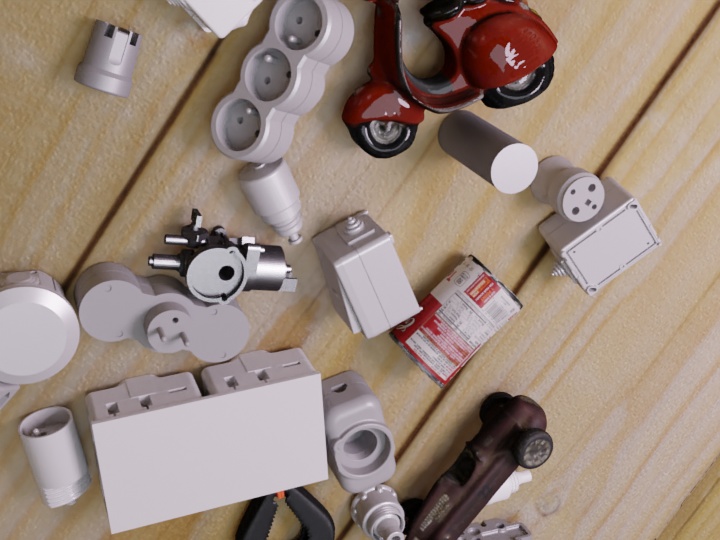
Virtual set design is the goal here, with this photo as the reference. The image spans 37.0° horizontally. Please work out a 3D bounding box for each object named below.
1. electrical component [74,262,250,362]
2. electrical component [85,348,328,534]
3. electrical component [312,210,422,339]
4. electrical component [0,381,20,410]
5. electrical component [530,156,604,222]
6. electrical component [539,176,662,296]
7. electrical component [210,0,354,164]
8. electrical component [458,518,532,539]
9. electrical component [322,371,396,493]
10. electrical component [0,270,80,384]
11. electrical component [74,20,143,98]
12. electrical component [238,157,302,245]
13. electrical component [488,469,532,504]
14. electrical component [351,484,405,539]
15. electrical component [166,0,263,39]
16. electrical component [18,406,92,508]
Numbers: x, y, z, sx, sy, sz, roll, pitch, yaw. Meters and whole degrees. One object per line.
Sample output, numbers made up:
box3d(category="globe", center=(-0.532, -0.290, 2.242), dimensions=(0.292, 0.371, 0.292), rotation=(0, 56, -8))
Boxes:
box3d(category="electrical component", center=(-0.152, 0.041, 0.843), dimensions=(0.138, 0.073, 0.052), rotation=(14, 107, -26))
box3d(category="electrical component", center=(-0.127, 0.138, 0.904), dimensions=(0.186, 0.060, 0.105), rotation=(-11, 116, -17))
box3d(category="electrical component", center=(0.000, 0.000, 0.892), dimensions=(0.061, 0.061, 0.096), rotation=(-28, 120, -8))
box3d(category="electrical component", center=(-0.312, 0.081, 0.803), dimensions=(0.076, 0.083, 0.047), rotation=(43, 94, 8))
box3d(category="electrical component", center=(0.181, -0.070, 0.936), dimensions=(0.045, 0.055, 0.045), rotation=(-8, 115, -18))
box3d(category="electrical component", center=(0.208, -0.029, 0.966), dimensions=(0.096, 0.061, 0.061), rotation=(-37, 122, 5))
box3d(category="electrical component", center=(-0.051, -0.142, 0.814), dimensions=(0.138, 0.052, 0.074), rotation=(-57, 159, 15))
box3d(category="electrical component", center=(0.132, 0.290, 1.078), dimensions=(0.078, 0.058, 0.057), rotation=(-8, 113, -18))
box3d(category="electrical component", center=(-0.005, 0.147, 0.957), dimensions=(0.054, 0.059, 0.095), rotation=(-20, 119, -12))
box3d(category="electrical component", center=(-0.256, 0.041, 0.815), dimensions=(0.080, 0.051, 0.080), rotation=(-8, 115, -18))
box3d(category="electrical component", center=(-0.178, -0.151, 0.768), dimensions=(0.040, 0.040, 0.046), rotation=(15, 100, -27))
box3d(category="electrical component", center=(-0.066, -0.054, 0.854), dimensions=(0.040, 0.040, 0.078), rotation=(-29, 120, -8))
box3d(category="electrical component", center=(0.140, 0.208, 1.057), dimensions=(0.061, 0.035, 0.035), rotation=(-10, 116, -20))
box3d(category="electrical component", center=(0.022, 0.234, 1.005), dimensions=(0.048, 0.062, 0.048), rotation=(-8, 115, -18))
box3d(category="electrical component", center=(-0.101, -0.225, 0.759), dimensions=(0.100, 0.048, 0.099), rotation=(-44, 121, 1))
box3d(category="electrical component", center=(-0.246, 0.157, 0.875), dimensions=(0.043, 0.043, 0.081), rotation=(-16, 118, -14))
